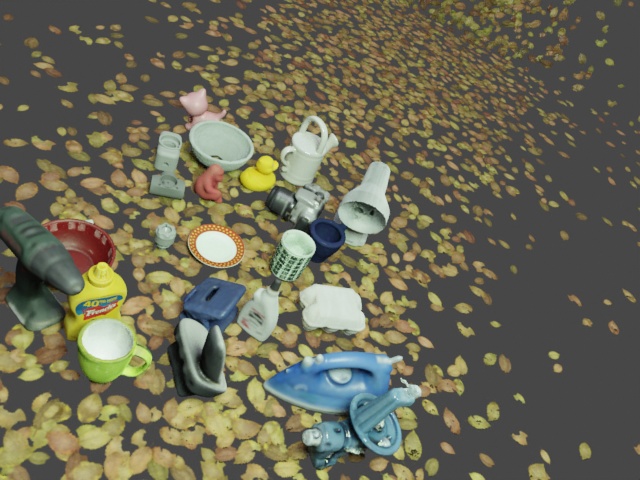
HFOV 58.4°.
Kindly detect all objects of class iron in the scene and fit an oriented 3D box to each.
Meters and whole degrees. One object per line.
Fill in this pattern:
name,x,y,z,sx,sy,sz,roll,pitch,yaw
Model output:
iron,0.031,0.259,1.117,0.259,0.141,0.118,7,46,-23

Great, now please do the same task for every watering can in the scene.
watering can,-0.029,-0.250,1.537,0.101,0.194,0.173,37,43,8

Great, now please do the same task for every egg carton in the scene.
egg carton,0.026,0.156,1.268,0.151,0.069,0.107,8,46,-22

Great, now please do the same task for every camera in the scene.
camera,-0.058,-0.097,1.443,0.137,0.100,0.143,28,42,-1

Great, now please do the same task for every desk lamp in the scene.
desk lamp,0.104,-0.082,1.434,0.118,0.213,0.203,24,42,-5

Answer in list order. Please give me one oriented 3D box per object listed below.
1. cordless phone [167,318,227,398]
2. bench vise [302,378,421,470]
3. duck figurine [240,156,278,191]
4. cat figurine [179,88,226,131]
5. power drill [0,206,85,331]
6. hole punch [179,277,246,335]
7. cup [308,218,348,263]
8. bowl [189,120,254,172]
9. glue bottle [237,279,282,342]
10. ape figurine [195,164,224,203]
cordless phone,-0.205,0.187,1.025,0.094,0.185,0.147,-6,53,-33
bench vise,0.081,0.334,1.014,0.208,0.219,0.121,-18,60,-39
duck figurine,-0.153,-0.179,1.481,0.105,0.086,0.077,-15,58,-38
cat figurine,-0.313,-0.346,1.531,0.128,0.117,0.067,18,43,-12
power drill,-0.481,0.059,0.980,0.229,0.208,0.076,44,44,16
hole punch,-0.215,0.125,1.149,0.101,0.091,0.109,31,42,2
cup,0.013,0.005,1.388,0.118,0.095,0.091,-26,65,-42
bowl,-0.260,-0.230,1.480,0.168,0.074,0.167,15,44,-15
glue bottle,-0.110,0.131,1.140,0.078,0.173,0.037,34,42,6
ape figurine,-0.259,-0.144,1.384,0.076,0.092,0.078,21,43,-9
